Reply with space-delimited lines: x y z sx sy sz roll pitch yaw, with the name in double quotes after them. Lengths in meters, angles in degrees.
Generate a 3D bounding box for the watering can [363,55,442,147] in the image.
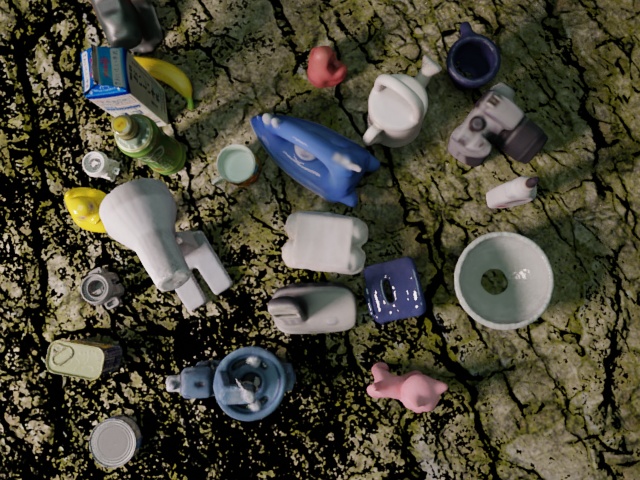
0.135 -0.236 0.971 0.101 0.194 0.173 19 87 5 "watering can"

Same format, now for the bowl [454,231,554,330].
0.311 0.070 0.995 0.167 0.075 0.167 0 85 3 "bowl"

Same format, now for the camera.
0.319 -0.186 1.003 0.137 0.101 0.143 39 88 6 "camera"

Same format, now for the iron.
-0.026 -0.166 1.001 0.258 0.141 0.119 30 88 5 "iron"

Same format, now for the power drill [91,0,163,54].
-0.357 -0.429 1.009 0.075 0.208 0.230 -20 84 2 "power drill"

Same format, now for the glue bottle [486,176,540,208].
0.333 -0.084 0.957 0.078 0.173 0.037 -12 84 3 "glue bottle"

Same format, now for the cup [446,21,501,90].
0.262 -0.318 1.020 0.091 0.095 0.118 -12 84 3 "cup"

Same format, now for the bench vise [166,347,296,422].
-0.151 0.249 0.934 0.207 0.220 0.121 -19 84 2 "bench vise"

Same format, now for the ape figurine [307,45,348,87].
0.009 -0.321 1.037 0.076 0.092 0.078 -32 84 1 "ape figurine"

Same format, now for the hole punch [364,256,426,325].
0.128 0.090 0.996 0.101 0.091 0.109 -14 84 2 "hole punch"

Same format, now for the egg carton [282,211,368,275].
0.009 0.004 1.021 0.150 0.069 0.107 6 86 4 "egg carton"

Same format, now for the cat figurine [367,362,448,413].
0.146 0.254 0.967 0.127 0.118 0.067 9 86 4 "cat figurine"

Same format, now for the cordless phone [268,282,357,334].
-0.013 0.115 0.955 0.147 0.185 0.094 -6 85 3 "cordless phone"

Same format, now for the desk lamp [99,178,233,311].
-0.254 0.012 0.964 0.118 0.213 0.203 -34 84 0 "desk lamp"

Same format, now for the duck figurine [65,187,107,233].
-0.428 -0.059 1.044 0.104 0.086 0.077 36 88 6 "duck figurine"
